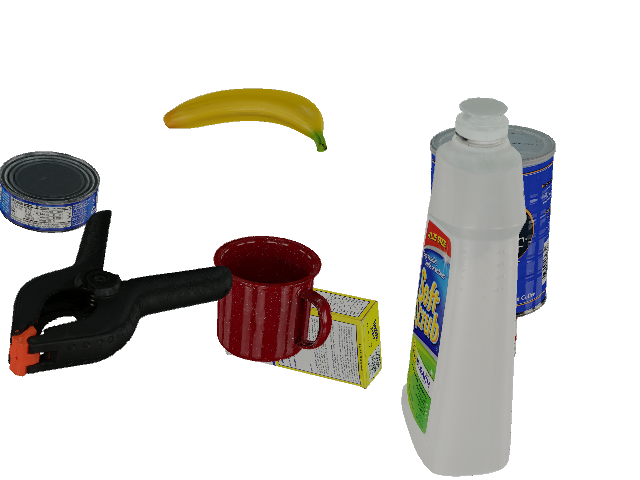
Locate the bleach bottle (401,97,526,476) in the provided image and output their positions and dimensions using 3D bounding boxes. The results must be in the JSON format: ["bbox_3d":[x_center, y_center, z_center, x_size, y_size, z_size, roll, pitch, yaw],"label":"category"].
[{"bbox_3d":[0.094,0.027,0.689,0.068,0.251,0.102,-4,30,-6],"label":"bleach bottle"}]

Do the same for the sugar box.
[{"bbox_3d":[-0.023,0.094,1.149,0.176,0.093,0.048,13,35,27],"label":"sugar box"}]

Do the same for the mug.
[{"bbox_3d":[-0.039,0.056,0.928,0.117,0.081,0.093,21,30,29],"label":"mug"}]

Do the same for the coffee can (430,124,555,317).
[{"bbox_3d":[0.144,-0.018,0.908,0.103,0.140,0.103,-2,23,1],"label":"coffee can"}]

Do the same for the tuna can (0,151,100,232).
[{"bbox_3d":[-0.238,-0.043,0.935,0.086,0.034,0.086,9,32,-6],"label":"tuna can"}]

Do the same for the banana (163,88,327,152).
[{"bbox_3d":[-0.077,-0.143,1.197,0.198,0.037,0.069,9,44,19],"label":"banana"}]

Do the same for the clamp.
[{"bbox_3d":[-0.154,0.032,0.721,0.120,0.039,0.171,25,31,28],"label":"clamp"}]
